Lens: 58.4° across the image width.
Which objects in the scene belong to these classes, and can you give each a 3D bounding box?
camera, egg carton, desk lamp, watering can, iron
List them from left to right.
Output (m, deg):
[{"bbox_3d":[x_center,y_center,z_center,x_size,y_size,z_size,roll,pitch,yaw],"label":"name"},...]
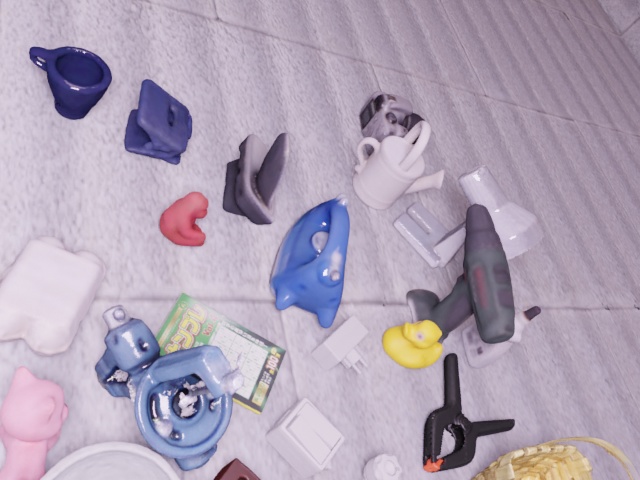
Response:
[{"bbox_3d":[-0.337,0.067,0.706,0.107,0.069,0.150,25,48,-17],"label":"egg carton"},{"bbox_3d":[0.009,0.003,0.929,0.119,0.141,0.258,24,48,-17],"label":"iron"},{"bbox_3d":[0.170,-0.249,1.245,0.137,0.100,0.143,12,53,-26],"label":"camera"},{"bbox_3d":[0.159,-0.149,1.101,0.173,0.193,0.101,12,53,-26],"label":"watering can"},{"bbox_3d":[0.282,-0.031,1.083,0.203,0.213,0.118,46,46,4],"label":"desk lamp"}]

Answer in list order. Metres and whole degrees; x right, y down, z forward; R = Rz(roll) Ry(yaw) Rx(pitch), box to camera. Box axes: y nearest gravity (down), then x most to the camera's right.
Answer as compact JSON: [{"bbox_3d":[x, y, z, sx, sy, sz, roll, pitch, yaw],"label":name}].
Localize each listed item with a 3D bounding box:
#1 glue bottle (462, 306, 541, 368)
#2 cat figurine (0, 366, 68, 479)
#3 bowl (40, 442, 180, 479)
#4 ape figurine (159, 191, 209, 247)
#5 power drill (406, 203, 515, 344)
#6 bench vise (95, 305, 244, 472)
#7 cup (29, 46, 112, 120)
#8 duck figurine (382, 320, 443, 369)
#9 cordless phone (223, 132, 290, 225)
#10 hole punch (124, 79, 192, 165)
[{"bbox_3d":[0.319,0.159,0.999,0.037,0.173,0.078,13,52,-25],"label":"glue bottle"},{"bbox_3d":[-0.302,0.204,0.597,0.067,0.117,0.127,12,53,-26],"label":"cat figurine"},{"bbox_3d":[-0.227,0.306,0.603,0.168,0.074,0.167,17,51,-22],"label":"bowl"},{"bbox_3d":[-0.195,-0.037,0.858,0.076,0.092,0.078,16,51,-23],"label":"ape figurine"},{"bbox_3d":[0.241,0.082,0.979,0.076,0.208,0.229,6,56,-30],"label":"power drill"},{"bbox_3d":[-0.175,0.157,0.643,0.207,0.219,0.122,37,46,-5],"label":"bench vise"},{"bbox_3d":[-0.387,-0.237,0.874,0.118,0.094,0.091,23,49,-18],"label":"cup"},{"bbox_3d":[0.168,0.167,0.955,0.105,0.086,0.077,22,49,-19],"label":"duck figurine"},{"bbox_3d":[-0.084,-0.127,0.931,0.094,0.184,0.147,12,53,-26],"label":"cordless phone"},{"bbox_3d":[-0.255,-0.193,0.932,0.101,0.091,0.108,13,52,-25],"label":"hole punch"}]
